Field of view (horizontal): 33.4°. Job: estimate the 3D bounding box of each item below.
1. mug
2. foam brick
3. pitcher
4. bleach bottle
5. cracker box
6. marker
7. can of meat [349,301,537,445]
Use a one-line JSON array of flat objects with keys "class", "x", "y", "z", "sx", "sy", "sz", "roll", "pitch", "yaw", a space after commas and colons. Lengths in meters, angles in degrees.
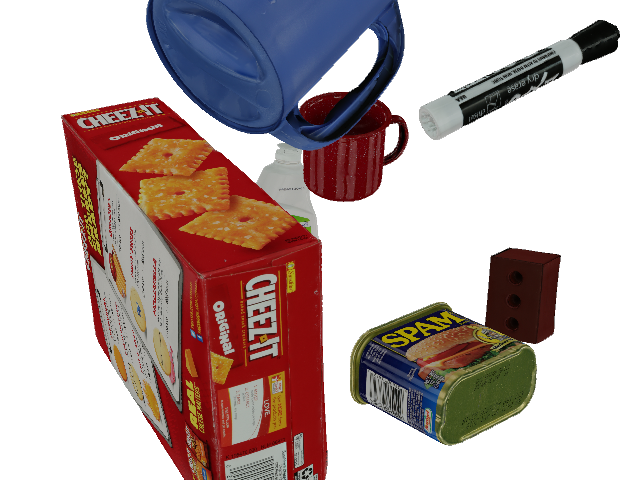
[{"class": "mug", "x": 0.035, "y": -0.096, "z": 1.083, "sx": 0.117, "sy": 0.081, "sz": 0.093, "roll": -14, "pitch": 39, "yaw": -20}, {"class": "foam brick", "x": 0.187, "y": 0.051, "z": 0.988, "sx": 0.053, "sy": 0.078, "sz": 0.051, "roll": 9, "pitch": 14, "yaw": 29}, {"class": "pitcher", "x": -0.001, "y": -0.195, "z": 0.825, "sx": 0.145, "sy": 0.149, "sz": 0.242, "roll": 27, "pitch": 59, "yaw": 30}, {"class": "bleach bottle", "x": -0.041, "y": 0.003, "z": 1.327, "sx": 0.102, "sy": 0.251, "sz": 0.068, "roll": -8, "pitch": 23, "yaw": -34}, {"class": "cracker box", "x": -0.073, "y": 0.032, "z": 0.603, "sx": 0.072, "sy": 0.164, "sz": 0.214, "roll": -16, "pitch": 32, "yaw": -23}, {"class": "marker", "x": 0.106, "y": -0.085, "z": 0.553, "sx": 0.121, "sy": 0.020, "sz": 0.020, "roll": -27, "pitch": 8, "yaw": -16}, {"class": "can of meat", "x": 0.085, "y": 0.090, "z": 0.727, "sx": 0.101, "sy": 0.057, "sz": 0.084, "roll": -17, "pitch": 28, "yaw": -38}]
